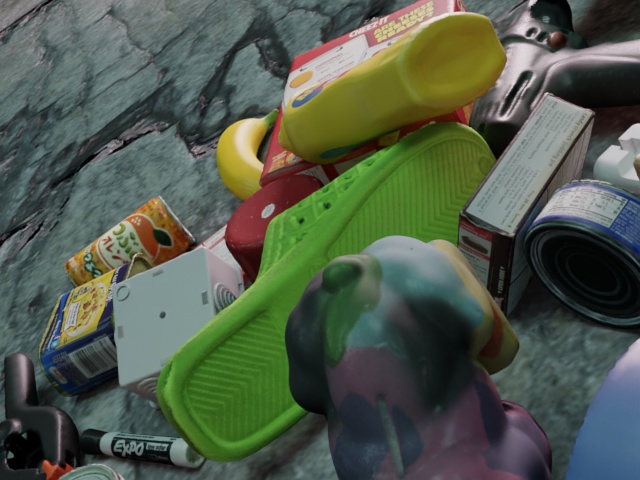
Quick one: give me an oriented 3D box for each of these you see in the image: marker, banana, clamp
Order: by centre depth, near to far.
[{"bbox_3d":[-0.126,0.143,0.735,0.121,0.020,0.020,-4,40,41],"label":"marker"},{"bbox_3d":[-0.226,0.145,0.806,0.172,0.039,0.120,6,63,42],"label":"clamp"},{"bbox_3d":[-0.061,-0.072,0.971,0.070,0.037,0.198,-30,29,8],"label":"banana"}]

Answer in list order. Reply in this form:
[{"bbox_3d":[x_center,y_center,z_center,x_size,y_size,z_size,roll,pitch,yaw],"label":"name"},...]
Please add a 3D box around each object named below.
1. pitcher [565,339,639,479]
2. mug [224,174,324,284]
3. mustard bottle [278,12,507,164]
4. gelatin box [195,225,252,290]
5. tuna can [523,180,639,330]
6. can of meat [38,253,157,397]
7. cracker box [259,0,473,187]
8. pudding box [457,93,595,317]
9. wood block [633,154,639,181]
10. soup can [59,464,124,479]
[{"bbox_3d":[0.212,0.099,0.342,0.243,0.149,0.144,7,44,45],"label":"pitcher"},{"bbox_3d":[-0.005,0.001,0.761,0.117,0.081,0.093,-34,29,1],"label":"mug"},{"bbox_3d":[0.030,-0.093,0.724,0.096,0.058,0.192,-32,8,-36],"label":"mustard bottle"},{"bbox_3d":[-0.075,0.028,0.845,0.073,0.030,0.089,-39,30,-6],"label":"gelatin box"},{"bbox_3d":[0.155,0.009,0.584,0.086,0.086,0.033,8,50,50],"label":"tuna can"},{"bbox_3d":[-0.171,0.069,0.852,0.084,0.057,0.102,-25,30,20],"label":"can of meat"},{"bbox_3d":[0.050,-0.108,0.880,0.164,0.072,0.213,-20,31,21],"label":"cracker box"},{"bbox_3d":[0.124,-0.020,0.651,0.039,0.090,0.113,24,58,22],"label":"pudding box"},{"bbox_3d":[0.257,-0.003,0.496,0.090,0.090,0.206,-38,29,-7],"label":"wood block"},{"bbox_3d":[-0.107,0.179,0.578,0.069,0.102,0.068,-25,31,16],"label":"soup can"}]
